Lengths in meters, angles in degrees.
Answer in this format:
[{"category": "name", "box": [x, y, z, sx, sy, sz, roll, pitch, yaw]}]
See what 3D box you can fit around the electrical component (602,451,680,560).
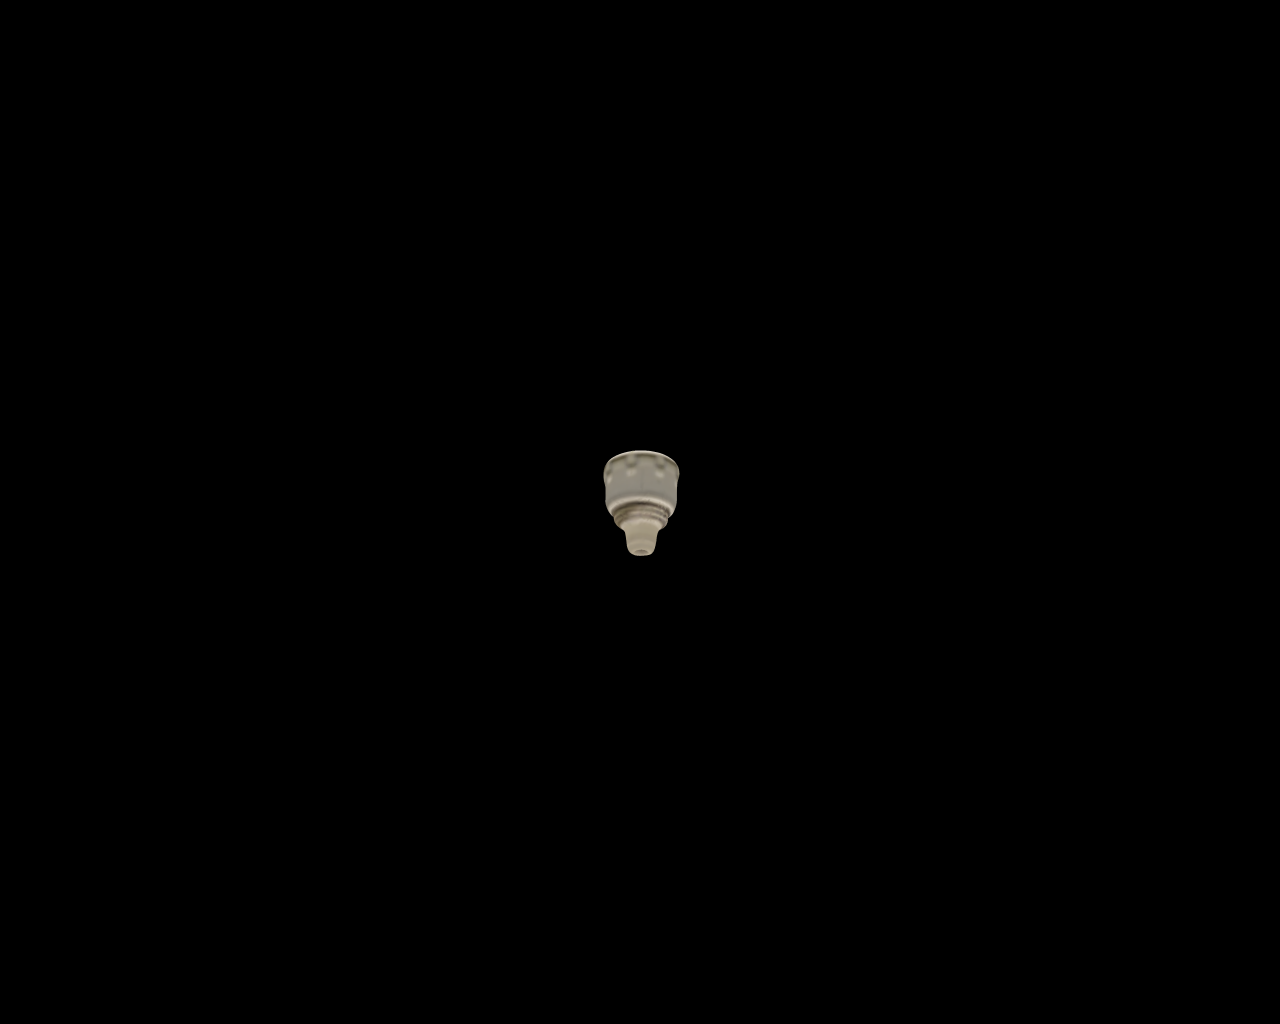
[{"category": "electrical component", "box": [0.001, -0.003, 0.650, 0.048, 0.062, 0.048, 0, -25, 0]}]
